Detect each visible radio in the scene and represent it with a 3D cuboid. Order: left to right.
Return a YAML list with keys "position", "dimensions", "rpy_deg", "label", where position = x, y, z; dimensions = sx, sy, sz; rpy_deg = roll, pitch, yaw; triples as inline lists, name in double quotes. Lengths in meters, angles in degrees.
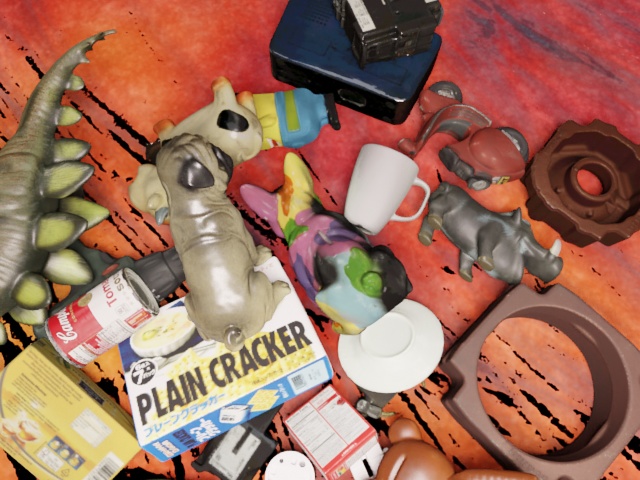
- position: [0.047, -0.266, 0.783]
  dimensions: [0.230, 0.073, 0.131]
  rpy_deg: [22, 74, 8]
  label: "radio"

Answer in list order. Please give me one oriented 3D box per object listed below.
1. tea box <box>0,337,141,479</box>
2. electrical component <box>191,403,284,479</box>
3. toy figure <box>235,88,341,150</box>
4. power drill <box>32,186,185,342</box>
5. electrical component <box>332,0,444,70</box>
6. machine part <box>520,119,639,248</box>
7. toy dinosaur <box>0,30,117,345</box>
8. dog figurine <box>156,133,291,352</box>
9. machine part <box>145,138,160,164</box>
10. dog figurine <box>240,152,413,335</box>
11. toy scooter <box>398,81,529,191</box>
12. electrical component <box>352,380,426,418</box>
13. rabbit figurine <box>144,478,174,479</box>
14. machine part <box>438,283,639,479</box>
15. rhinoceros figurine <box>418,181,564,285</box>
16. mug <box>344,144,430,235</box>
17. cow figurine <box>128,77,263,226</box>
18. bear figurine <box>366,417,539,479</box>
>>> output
- position: [-0.292, 0.204, 0.604]
  dimensions: [0.098, 0.068, 0.169]
  rpy_deg: [-44, 97, -13]
  label: "tea box"
- position: [-0.088, 0.232, 0.633]
  dimensions: [0.075, 0.047, 0.119]
  rpy_deg: [29, 74, 8]
  label: "electrical component"
- position: [-0.065, -0.168, 0.747]
  dimensions: [0.180, 0.082, 0.089]
  rpy_deg: [-13, 61, 1]
  label: "toy figure"
- position: [-0.284, 0.016, 0.692]
  dimensions: [0.232, 0.086, 0.207]
  rpy_deg: [-40, 84, -9]
  label: "power drill"
- position: [0.096, -0.304, 0.727]
  dimensions: [0.134, 0.058, 0.115]
  rpy_deg: [-17, 73, -8]
  label: "electrical component"
- position: [0.366, -0.076, 0.731]
  dimensions: [0.179, 0.056, 0.179]
  rpy_deg: [0, 72, -1]
  label: "machine part"
- position: [-0.353, -0.034, 0.616]
  dimensions: [0.199, 0.105, 0.471]
  rpy_deg: [12, 87, -4]
  label: "toy dinosaur"
- position: [-0.117, 0.002, 0.564]
  dimensions: [0.121, 0.190, 0.172]
  rpy_deg: [-25, 44, -8]
  label: "dog figurine"
- position: [-0.194, -0.079, 0.740]
  dimensions: [0.084, 0.039, 0.139]
  rpy_deg: [-33, 77, -2]
  label: "machine part"
- position: [-0.001, -0.002, 0.648]
  dimensions: [0.108, 0.191, 0.219]
  rpy_deg: [-38, 92, -5]
  label: "dog figurine"
- position: [0.184, -0.129, 0.729]
  dimensions: [0.135, 0.075, 0.184]
  rpy_deg: [-37, 74, -25]
  label: "toy scooter"
- position: [0.078, 0.169, 0.655]
  dimensions: [0.102, 0.045, 0.078]
  rpy_deg: [-36, 77, -11]
  label: "electrical component"
- position: [-0.191, 0.354, 0.561]
  dimensions: [0.159, 0.121, 0.170]
  rpy_deg: [6, 87, -1]
  label: "rabbit figurine"
- position: [0.260, 0.168, 0.636]
  dimensions: [0.201, 0.087, 0.201]
  rpy_deg: [44, 78, 11]
  label: "machine part"
- position: [0.221, -0.002, 0.702]
  dimensions: [0.190, 0.073, 0.112]
  rpy_deg: [34, 65, 12]
  label: "rhinoceros figurine"
- position: [0.084, -0.057, 0.717]
  dimensions: [0.110, 0.081, 0.107]
  rpy_deg: [26, 85, 0]
  label: "mug"
- position: [-0.154, -0.093, 0.661]
  dimensions: [0.195, 0.085, 0.127]
  rpy_deg: [-30, 66, 17]
  label: "cow figurine"
- position: [0.149, 0.279, 0.555]
  dimensions: [0.196, 0.131, 0.120]
  rpy_deg: [12, 66, 42]
  label: "bear figurine"
